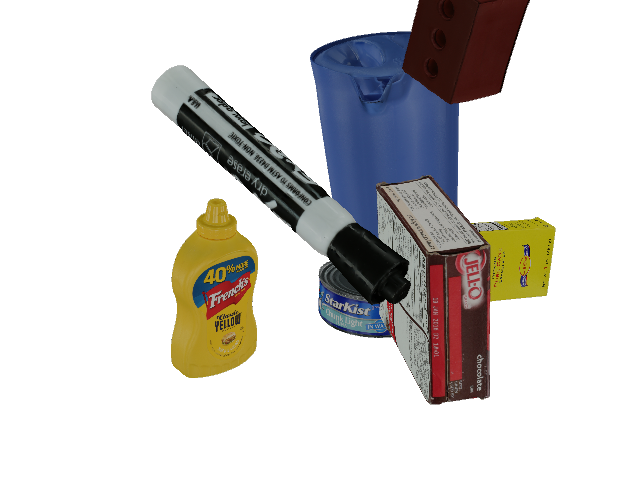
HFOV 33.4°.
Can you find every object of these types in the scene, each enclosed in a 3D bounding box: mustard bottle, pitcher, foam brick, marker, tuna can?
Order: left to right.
[{"bbox_3d":[-0.110,0.046,1.116,0.096,0.192,0.058,-17,33,-35],"label":"mustard bottle"},{"bbox_3d":[-0.014,-0.020,0.368,0.121,0.020,0.020,42,20,24],"label":"marker"},{"bbox_3d":[0.041,0.042,0.815,0.086,0.034,0.086,2,22,-1],"label":"tuna can"},{"bbox_3d":[0.070,-0.070,1.000,0.149,0.243,0.145,-20,29,-28],"label":"pitcher"},{"bbox_3d":[0.096,-0.139,0.712,0.051,0.078,0.053,-20,48,-34],"label":"foam brick"}]

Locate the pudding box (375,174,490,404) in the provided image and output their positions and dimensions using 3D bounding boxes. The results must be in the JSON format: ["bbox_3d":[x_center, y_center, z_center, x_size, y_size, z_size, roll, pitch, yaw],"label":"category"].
[{"bbox_3d":[0.061,0.024,0.593,0.039,0.090,0.113,-7,24,-10],"label":"pudding box"}]

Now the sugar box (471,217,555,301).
[{"bbox_3d":[0.193,0.026,1.280,0.176,0.093,0.048,-6,20,-23],"label":"sugar box"}]
